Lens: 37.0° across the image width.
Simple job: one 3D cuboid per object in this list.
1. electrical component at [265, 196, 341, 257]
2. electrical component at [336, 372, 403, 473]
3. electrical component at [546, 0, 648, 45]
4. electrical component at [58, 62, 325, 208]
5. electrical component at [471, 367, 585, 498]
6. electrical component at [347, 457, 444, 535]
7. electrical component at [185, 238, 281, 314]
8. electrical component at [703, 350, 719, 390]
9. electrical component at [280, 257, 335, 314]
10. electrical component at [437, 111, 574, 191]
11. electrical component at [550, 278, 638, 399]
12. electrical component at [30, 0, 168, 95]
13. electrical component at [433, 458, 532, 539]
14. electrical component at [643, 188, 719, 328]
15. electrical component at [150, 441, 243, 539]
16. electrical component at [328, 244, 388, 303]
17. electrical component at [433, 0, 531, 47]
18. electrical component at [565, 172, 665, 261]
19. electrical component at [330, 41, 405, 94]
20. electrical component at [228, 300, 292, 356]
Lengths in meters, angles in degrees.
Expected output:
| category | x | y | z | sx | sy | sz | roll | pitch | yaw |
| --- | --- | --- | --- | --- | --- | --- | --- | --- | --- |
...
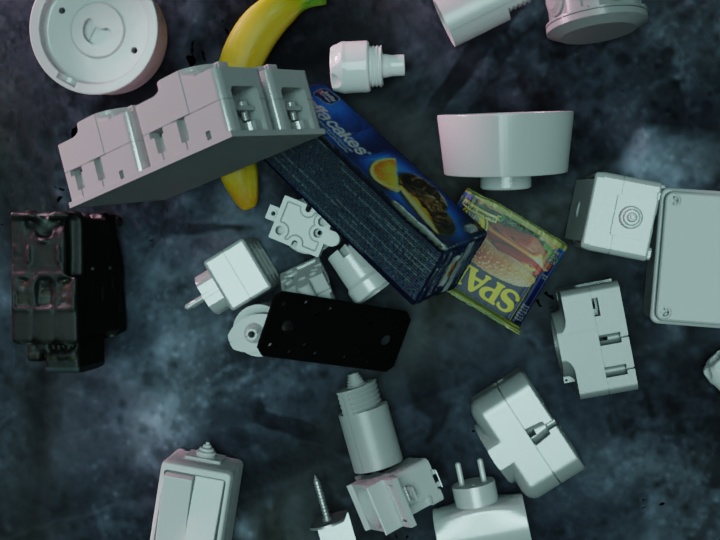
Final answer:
| category | x | y | z | sx | sy | sz | roll | pitch | yaw |
| --- | --- | --- | --- | --- | --- | --- | --- | --- | --- |
| electrical component | -0.045 | -0.037 | 0.902 | 0.066 | 0.055 | 0.048 | 22 | 94 | 4 |
| electrical component | 0.005 | 0.126 | 0.911 | 0.043 | 0.043 | 0.081 | -15 | 91 | 6 |
| electrical component | 0.187 | -0.214 | 0.861 | 0.080 | 0.080 | 0.051 | -7 | 87 | 6 |
| electrical component | -0.136 | -0.106 | 0.843 | 0.186 | 0.105 | 0.060 | -17 | 87 | 37 |
| electrical component | 0.135 | 0.137 | 0.894 | 0.059 | 0.054 | 0.095 | -33 | 89 | 6 |
| electrical component | 0.031 | 0.186 | 0.897 | 0.064 | 0.081 | 0.042 | -24 | 92 | -23 |
| electrical component | -0.113 | 0.012 | 0.905 | 0.077 | 0.066 | 0.047 | -31 | 90 | 6 |
| electrical component | 0.315 | 0.094 | 0.885 | 0.061 | 0.035 | 0.035 | 45 | 96 | 0 |
| electrical component | -0.038 | 0.026 | 0.903 | 0.048 | 0.066 | 0.055 | -25 | 110 | 3 |
| electrical component | 0.116 | -0.095 | 0.861 | 0.108 | 0.108 | 0.060 | -1 | 99 | 5 |
| electrical component | 0.190 | 0.057 | 0.887 | 0.056 | 0.050 | 0.089 | -11 | 91 | 5 |
| electrical component | -0.215 | -0.199 | 0.907 | 0.108 | 0.060 | 0.108 | 0 | 93 | 5 |
| electrical component | 0.099 | 0.198 | 0.905 | 0.077 | 0.044 | 0.079 | -12 | 91 | 6 |
| electrical component | 0.291 | -0.009 | 0.872 | 0.109 | 0.056 | 0.108 | 4 | 93 | 5 |
| electrical component | -0.139 | 0.196 | 0.918 | 0.062 | 0.061 | 0.096 | 10 | 94 | 5 |
| electrical component | 0.000 | 0.000 | 0.908 | 0.040 | 0.040 | 0.046 | -36 | 84 | 6 |
| electrical component | 0.106 | -0.221 | 0.885 | 0.081 | 0.043 | 0.043 | -25 | 90 | 6 |
| electrical component | 0.201 | -0.043 | 0.858 | 0.061 | 0.096 | 0.061 | 11 | 93 | 5 |
| electrical component | 0.006 | -0.169 | 0.897 | 0.062 | 0.043 | 0.043 | -2 | 93 | 4 |
| electrical component | -0.083 | 0.049 | 0.897 | 0.043 | 0.081 | 0.043 | 0 | 93 | 5 |
